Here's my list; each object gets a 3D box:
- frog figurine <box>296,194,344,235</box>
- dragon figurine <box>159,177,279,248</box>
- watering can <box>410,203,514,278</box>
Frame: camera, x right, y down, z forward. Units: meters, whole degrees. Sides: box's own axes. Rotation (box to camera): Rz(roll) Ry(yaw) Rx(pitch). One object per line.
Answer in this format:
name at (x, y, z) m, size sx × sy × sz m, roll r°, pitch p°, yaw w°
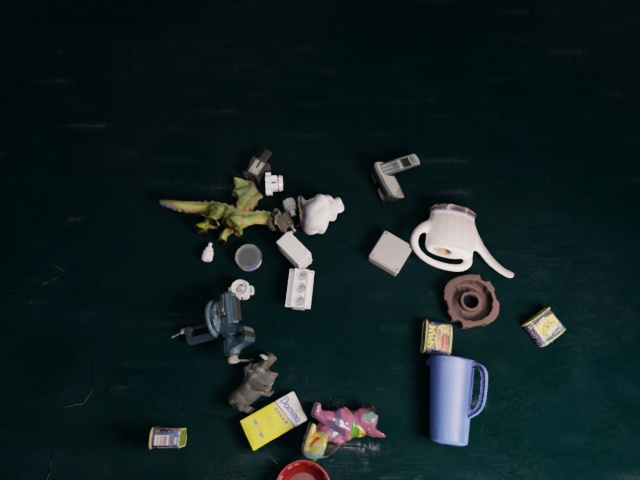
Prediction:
frog figurine at (0.005, -0.086, 1.715) m, size 0.159 × 0.124 × 0.136 m, roll -2°, pitch 103°, yaw -10°
dragon figurine at (-0.311, -0.118, 1.751) m, size 0.411 × 0.119 × 0.248 m, roll 28°, pitch 55°, yaw 8°
watering can at (0.468, 0.002, 1.687) m, size 0.347 × 0.102 × 0.228 m, roll 12°, pitch 69°, yaw -3°
